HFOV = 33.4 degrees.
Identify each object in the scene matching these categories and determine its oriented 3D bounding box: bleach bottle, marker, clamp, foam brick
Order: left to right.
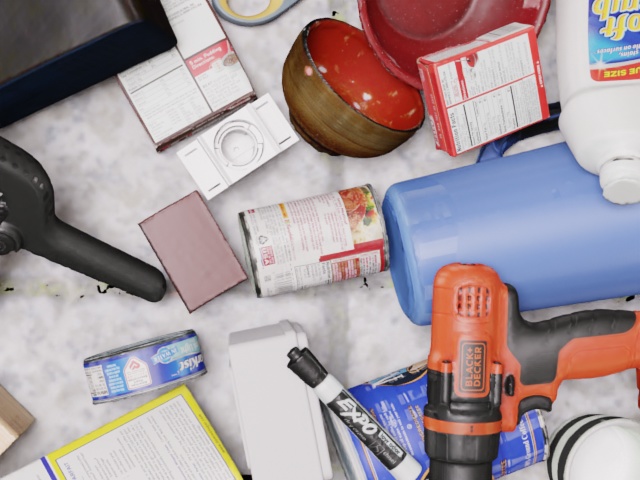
[{"bbox_3d":[-0.202,-0.008,0.718,0.164,0.210,0.036,-10,46,2],"label":"clamp"},{"bbox_3d":[-0.095,0.008,0.794,0.051,0.053,0.078,-30,93,-6],"label":"foam brick"},{"bbox_3d":[0.022,0.117,0.716,0.020,0.020,0.121,-44,98,-5],"label":"marker"},{"bbox_3d":[0.221,-0.132,0.763,0.102,0.068,0.250,8,56,-1],"label":"bleach bottle"}]

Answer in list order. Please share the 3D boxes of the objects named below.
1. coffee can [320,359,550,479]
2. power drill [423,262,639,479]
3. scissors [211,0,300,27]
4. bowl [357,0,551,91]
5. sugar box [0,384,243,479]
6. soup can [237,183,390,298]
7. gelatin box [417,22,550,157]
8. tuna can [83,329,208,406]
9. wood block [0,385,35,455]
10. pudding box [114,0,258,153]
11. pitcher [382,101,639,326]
[{"bbox_3d":[0.083,0.140,0.790,0.140,0.103,0.103,-20,92,-7],"label":"coffee can"},{"bbox_3d":[0.162,0.109,0.717,0.187,0.057,0.184,1,92,-7],"label":"power drill"},{"bbox_3d":[0.004,-0.188,0.823,0.201,0.016,0.096,22,84,-9],"label":"scissors"},{"bbox_3d":[0.092,-0.192,0.801,0.162,0.055,0.162,-6,108,-20],"label":"bowl"},{"bbox_3d":[-0.148,0.182,0.740,0.176,0.048,0.093,-26,60,-20],"label":"sugar box"},{"bbox_3d":[-0.005,0.001,0.797,0.102,0.068,0.068,-12,91,-6],"label":"soup can"},{"bbox_3d":[0.121,-0.112,0.789,0.089,0.030,0.073,-23,115,-14],"label":"gelatin box"},{"bbox_3d":[-0.127,0.091,0.774,0.086,0.086,0.034,-15,89,-7],"label":"tuna can"},{"bbox_3d":[-0.311,0.093,0.750,0.206,0.090,0.091,45,85,-4],"label":"wood block"},{"bbox_3d":[-0.111,-0.135,0.800,0.090,0.039,0.113,-29,90,-3],"label":"pudding box"},{"bbox_3d":[0.171,-0.019,0.798,0.242,0.149,0.145,-11,106,-4],"label":"pitcher"}]
